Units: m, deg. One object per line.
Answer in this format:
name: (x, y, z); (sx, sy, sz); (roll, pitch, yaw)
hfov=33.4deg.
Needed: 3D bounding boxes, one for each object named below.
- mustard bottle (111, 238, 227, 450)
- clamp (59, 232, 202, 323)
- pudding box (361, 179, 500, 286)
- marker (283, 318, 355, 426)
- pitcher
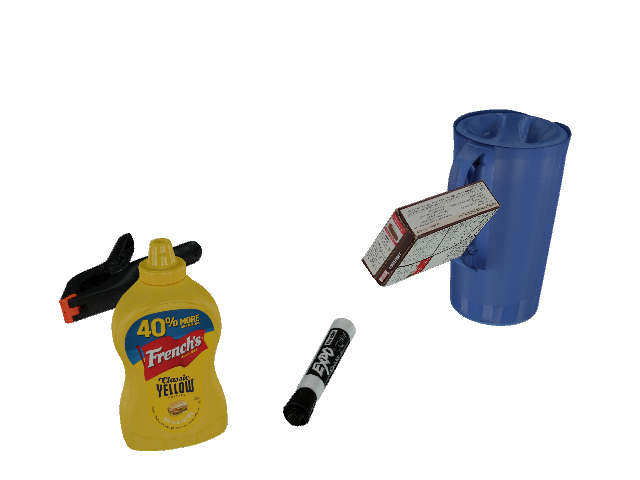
mustard bottle: (-0.136, 0.090, 0.950); (0.096, 0.192, 0.058); (-7, 21, -15)
clamp: (-0.212, 0.038, 1.174); (0.120, 0.039, 0.171); (-4, 27, 30)
pudding box: (0.105, -0.007, 1.019); (0.113, 0.039, 0.090); (-21, -24, -33)
marker: (0.000, 0.092, 0.752); (0.020, 0.020, 0.121); (0, 26, 19)
pitcher: (0.208, -0.022, 1.257); (0.149, 0.243, 0.145); (-1, 25, -4)
